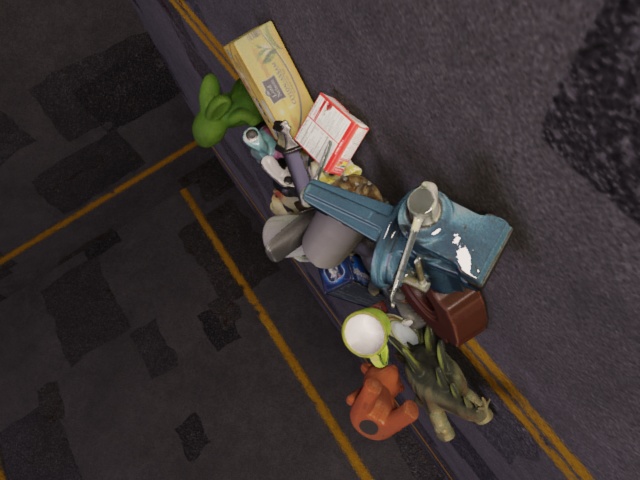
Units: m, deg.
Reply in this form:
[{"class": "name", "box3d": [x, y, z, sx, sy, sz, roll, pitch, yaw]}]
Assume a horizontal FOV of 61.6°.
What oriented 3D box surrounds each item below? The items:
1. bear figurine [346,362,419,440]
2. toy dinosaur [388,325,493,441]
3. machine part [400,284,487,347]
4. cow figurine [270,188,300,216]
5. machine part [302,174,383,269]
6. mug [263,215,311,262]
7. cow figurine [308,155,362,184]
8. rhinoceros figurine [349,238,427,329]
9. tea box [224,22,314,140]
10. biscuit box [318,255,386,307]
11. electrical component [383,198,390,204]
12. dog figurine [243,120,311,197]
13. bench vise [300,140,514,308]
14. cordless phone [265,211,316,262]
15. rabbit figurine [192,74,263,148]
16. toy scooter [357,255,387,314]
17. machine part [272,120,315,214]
[{"class": "bear figurine", "box3d": [0.131, 0.301, 1.077, 0.120, 0.132, 0.196, 34, -149, 4]}, {"class": "toy dinosaur", "box3d": [0.210, 0.251, 0.959, 0.198, 0.105, 0.471, 59, 171, -9]}, {"class": "machine part", "box3d": [0.151, 0.062, 0.732, 0.179, 0.056, 0.179, 54, 172, 11]}, {"class": "cow figurine", "box3d": [-0.031, -0.071, 1.080, 0.195, 0.085, 0.127, 6, 137, 51]}, {"class": "machine part", "box3d": [0.027, -0.021, 0.758, 0.079, 0.079, 0.243, 55, 158, 10]}, {"class": "mug", "box3d": [-0.039, 0.001, 1.022, 0.107, 0.081, 0.109, -5, 126, 42]}, {"class": "cow figurine", "box3d": [0.014, -0.119, 0.812, 0.167, 0.068, 0.098, 83, 163, -69]}, {"class": "rhinoceros figurine", "box3d": [0.119, 0.056, 0.873, 0.190, 0.073, 0.112, 58, 165, -3]}, {"class": "tea box", "box3d": [-0.072, -0.240, 0.831, 0.169, 0.068, 0.098, 61, 170, -24]}, {"class": "biscuit box", "box3d": [0.068, 0.076, 0.992, 0.202, 0.063, 0.059, 28, -139, -61]}, {"class": "electrical component", "box3d": [0.079, -0.038, 0.804, 0.102, 0.045, 0.078, 47, 166, 49]}, {"class": "dog figurine", "box3d": [-0.064, -0.155, 1.013, 0.191, 0.108, 0.219, 54, 177, 1]}, {"class": "bench vise", "box3d": [0.070, -0.014, 0.563, 0.241, 0.128, 0.223, 26, -178, 26]}, {"class": "cordless phone", "box3d": [-0.002, -0.003, 0.935, 0.089, 0.184, 0.146, 46, 167, 34]}, {"class": "rabbit figurine", "box3d": [-0.183, -0.251, 1.084, 0.121, 0.170, 0.159, 52, 172, 24]}, {"class": "toy scooter", "box3d": [0.088, 0.088, 1.155, 0.184, 0.075, 0.135, 53, 172, 5]}, {"class": "machine part", "box3d": [-0.036, -0.108, 0.788, 0.084, 0.039, 0.138, 29, 140, 69]}]
